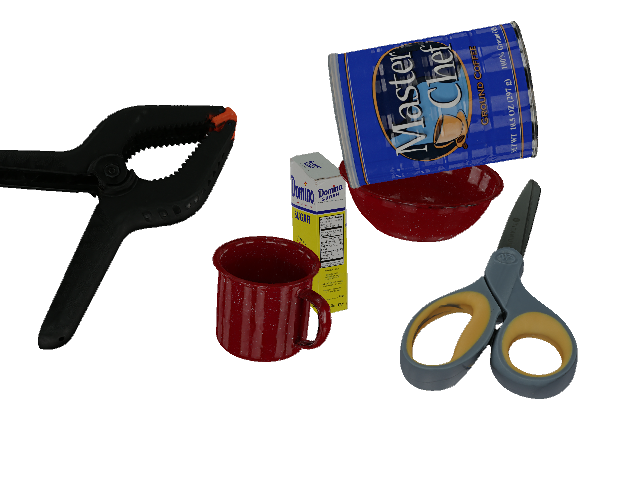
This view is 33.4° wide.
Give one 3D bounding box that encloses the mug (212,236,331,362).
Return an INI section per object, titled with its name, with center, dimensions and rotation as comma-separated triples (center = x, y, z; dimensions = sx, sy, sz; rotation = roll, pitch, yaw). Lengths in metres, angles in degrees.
[mug]
center = -0.040, 0.056, 0.928
dimensions = 0.117, 0.081, 0.093
rotation = 21, 30, 29

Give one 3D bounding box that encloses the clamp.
[clamp]
center = -0.140, -0.028, 0.721
dimensions = 0.209, 0.165, 0.036
rotation = -24, -22, -22

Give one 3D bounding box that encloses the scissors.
[scissors]
center = 0.116, 0.024, 0.582
dimensions = 0.096, 0.016, 0.201
rotation = 20, 40, 29

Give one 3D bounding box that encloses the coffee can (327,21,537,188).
[coffee can]
center = 0.083, -0.101, 0.800
dimensions = 0.140, 0.103, 0.103
rotation = -9, -1, 5

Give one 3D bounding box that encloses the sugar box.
[sugar box]
center = -0.003, -0.009, 1.286
dimensions = 0.048, 0.176, 0.093
rotation = -12, 25, -17

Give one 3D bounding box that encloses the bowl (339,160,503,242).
[bowl]
center = 0.097, -0.041, 1.053
dimensions = 0.162, 0.055, 0.162
rotation = 4, 24, -2
